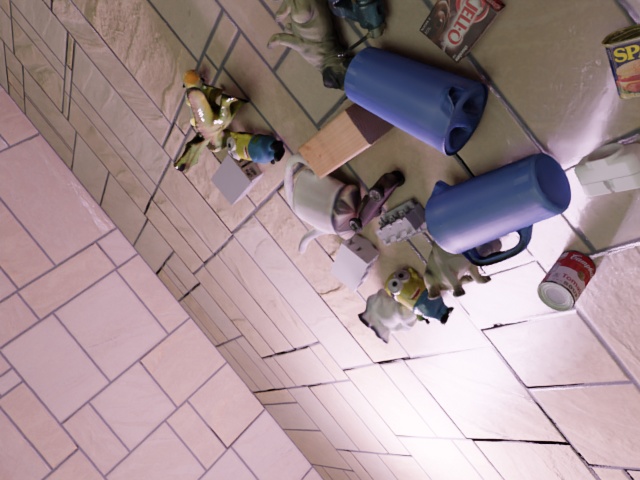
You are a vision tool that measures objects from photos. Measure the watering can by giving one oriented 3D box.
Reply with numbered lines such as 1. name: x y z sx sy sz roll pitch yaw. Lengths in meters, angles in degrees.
1. watering can: 0.004 -0.067 1.332 0.226 0.106 0.339 25 139 32

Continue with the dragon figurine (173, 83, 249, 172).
1. dragon figurine: -0.300 -0.276 1.318 0.122 0.414 0.240 29 105 4

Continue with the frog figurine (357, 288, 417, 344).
1. frog figurine: 0.201 0.186 1.383 0.157 0.123 0.138 -39 82 21
